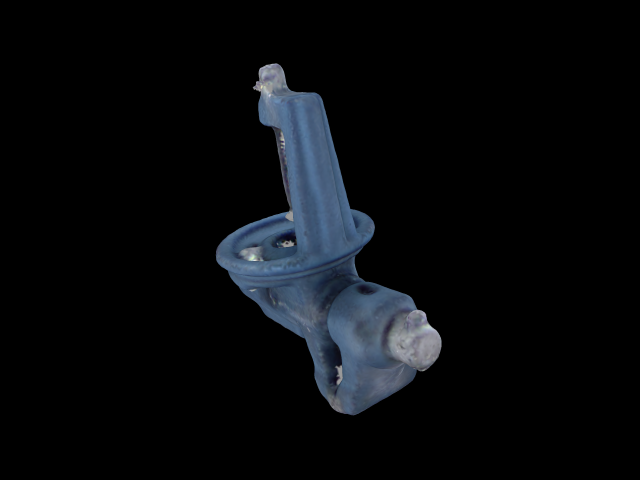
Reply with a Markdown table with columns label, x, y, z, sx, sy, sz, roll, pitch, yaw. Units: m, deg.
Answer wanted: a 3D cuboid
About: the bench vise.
| label | x | y | z | sx | sy | sz | roll | pitch | yaw |
| --- | --- | --- | --- | --- | --- | --- | --- | --- | --- |
| bench vise | 0.011 | -0.004 | 0.408 | 0.206 | 0.220 | 0.122 | 21 | 39 | 29 |
